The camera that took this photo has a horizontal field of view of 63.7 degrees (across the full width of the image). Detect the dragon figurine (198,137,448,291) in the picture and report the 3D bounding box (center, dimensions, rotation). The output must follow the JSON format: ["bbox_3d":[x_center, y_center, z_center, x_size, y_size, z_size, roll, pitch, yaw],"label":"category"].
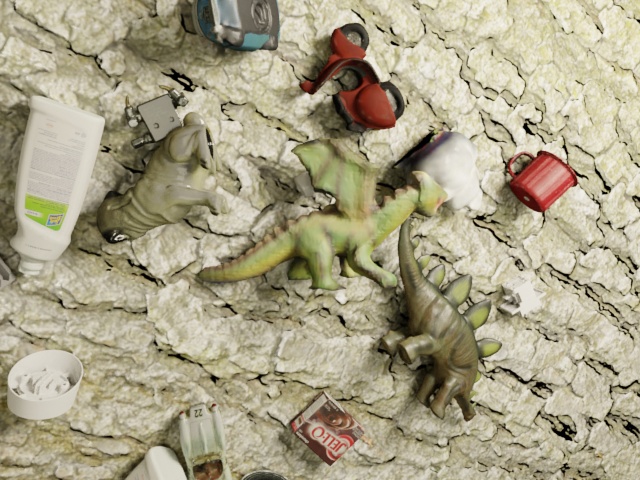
[{"bbox_3d":[0.002,-0.041,0.822,0.410,0.123,0.241,-1,101,-1],"label":"dragon figurine"}]

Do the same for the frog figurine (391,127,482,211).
[{"bbox_3d":[0.224,-0.106,0.883,0.159,0.121,0.139,47,67,-7],"label":"frog figurine"}]
